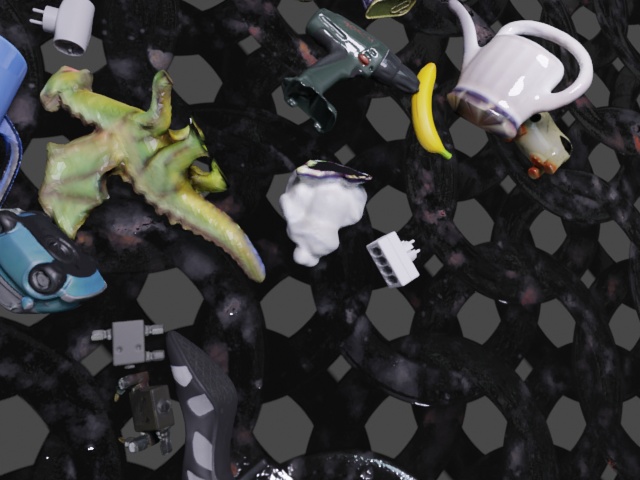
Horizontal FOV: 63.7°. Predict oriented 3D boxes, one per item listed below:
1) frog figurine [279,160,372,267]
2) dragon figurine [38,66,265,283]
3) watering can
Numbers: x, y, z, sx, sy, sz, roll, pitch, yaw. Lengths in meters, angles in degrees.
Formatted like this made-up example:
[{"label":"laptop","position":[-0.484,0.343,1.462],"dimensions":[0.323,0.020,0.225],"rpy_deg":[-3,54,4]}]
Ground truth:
[{"label":"frog figurine","position":[0.002,-0.041,0.817],"dimensions":[0.137,0.124,0.157],"rpy_deg":[-1,113,-30]},{"label":"dragon figurine","position":[-0.263,-0.082,0.728],"dimensions":[0.243,0.121,0.412],"rpy_deg":[-25,84,-7]},{"label":"watering can","position":[0.327,-0.328,0.979],"dimensions":[0.224,0.103,0.353],"rpy_deg":[-51,55,3]}]
